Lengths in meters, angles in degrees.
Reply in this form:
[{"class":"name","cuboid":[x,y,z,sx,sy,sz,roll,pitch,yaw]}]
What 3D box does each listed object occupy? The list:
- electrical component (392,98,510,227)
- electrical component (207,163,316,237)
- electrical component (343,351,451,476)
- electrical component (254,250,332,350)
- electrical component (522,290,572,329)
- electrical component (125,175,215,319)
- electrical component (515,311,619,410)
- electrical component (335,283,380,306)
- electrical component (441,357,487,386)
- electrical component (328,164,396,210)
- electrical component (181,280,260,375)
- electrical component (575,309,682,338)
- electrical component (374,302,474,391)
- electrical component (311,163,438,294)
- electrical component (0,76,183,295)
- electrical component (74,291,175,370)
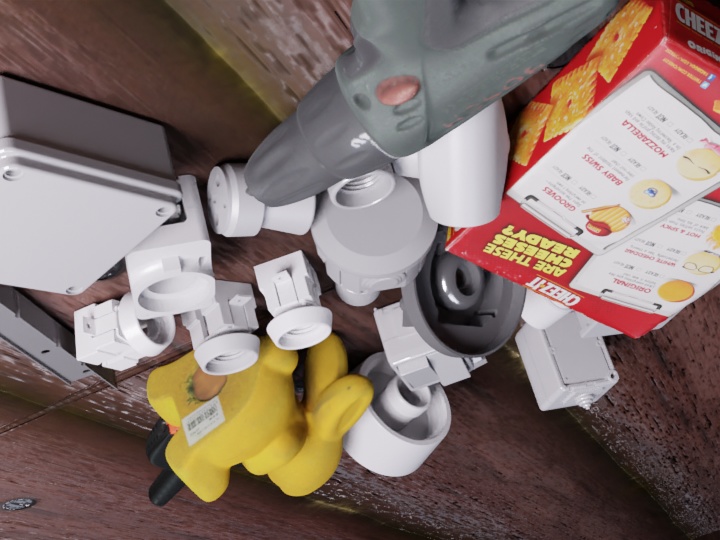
[{"class":"electrical component","cuboid":[0.045,-0.072,0.643,0.079,0.044,0.077,11,123,26]},{"class":"electrical component","cuboid":[-0.060,-0.043,0.653,0.055,0.045,0.045,-3,151,-26]},{"class":"electrical component","cuboid":[0.032,0.124,0.972,0.108,0.108,0.060,5,141,-37]},{"class":"electrical component","cuboid":[-0.048,0.024,0.780,0.048,0.055,0.066,-19,154,5]},{"class":"electrical component","cuboid":[0.168,0.019,0.915,0.040,0.040,0.078,4,147,-36]},{"class":"electrical component","cuboid":[-0.121,-0.009,0.671,0.050,0.055,0.089,-11,153,-13]},{"class":"electrical component","cuboid":[0.193,0.089,1.005,0.062,0.096,0.061,-6,152,-20]},{"class":"electrical component","cuboid":[0.000,0.000,0.779,0.044,0.044,0.065,-13,159,-8]},{"class":"electrical component","cuboid":[0.089,0.080,0.991,0.046,0.040,0.040,-26,153,6]},{"class":"electrical component","cuboid":[-0.004,-0.065,0.640,0.040,0.046,0.040,-13,154,-7]},{"class":"electrical component","cuboid":[-0.100,0.043,0.786,0.048,0.055,0.066,8,145,-41]},{"class":"electrical component","cuboid":[0.241,0.015,0.941,0.100,0.048,0.099,-5,152,-22]},{"class":"electrical component","cuboid":[0.055,0.060,0.906,0.062,0.061,0.096,-20,154,7]},{"class":"electrical component","cuboid":[0.009,-0.026,0.688,0.080,0.080,0.051,-14,159,-6]},{"class":"electrical component","cuboid":[-0.172,-0.041,0.577,0.109,0.056,0.109,-35,149,33]},{"class":"electrical component","cuboid":[-0.165,0.042,0.760,0.055,0.048,0.066,-21,155,27]}]
